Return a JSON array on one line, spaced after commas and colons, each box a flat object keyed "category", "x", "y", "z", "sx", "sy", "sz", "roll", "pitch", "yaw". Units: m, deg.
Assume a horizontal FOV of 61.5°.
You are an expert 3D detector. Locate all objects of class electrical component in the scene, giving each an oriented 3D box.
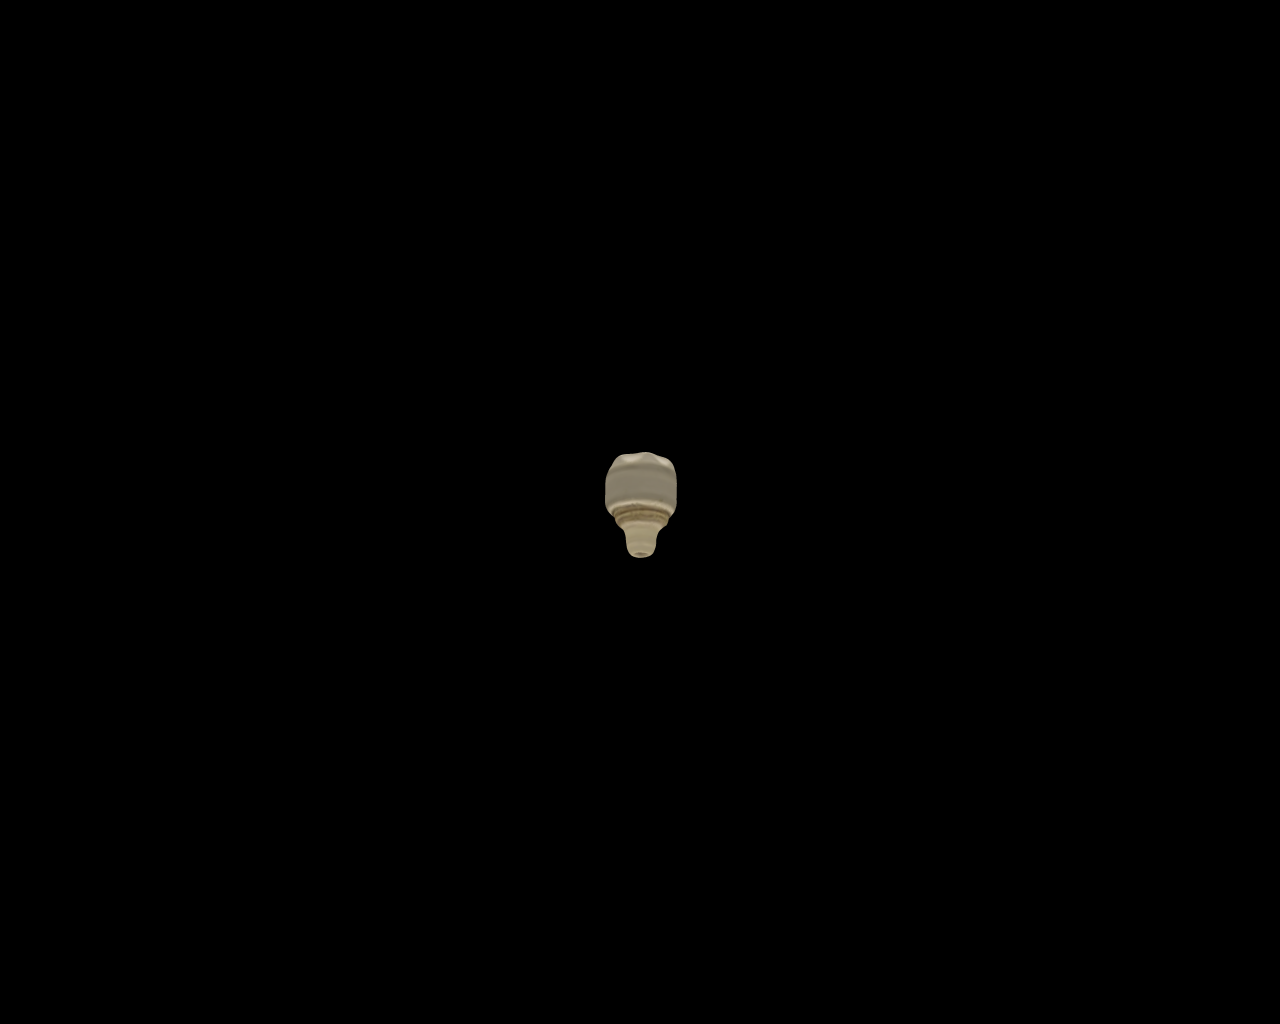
[{"category": "electrical component", "x": 0.001, "y": -0.003, "z": 0.650, "sx": 0.043, "sy": 0.062, "sz": 0.043, "roll": 0, "pitch": -19, "yaw": 0}]
